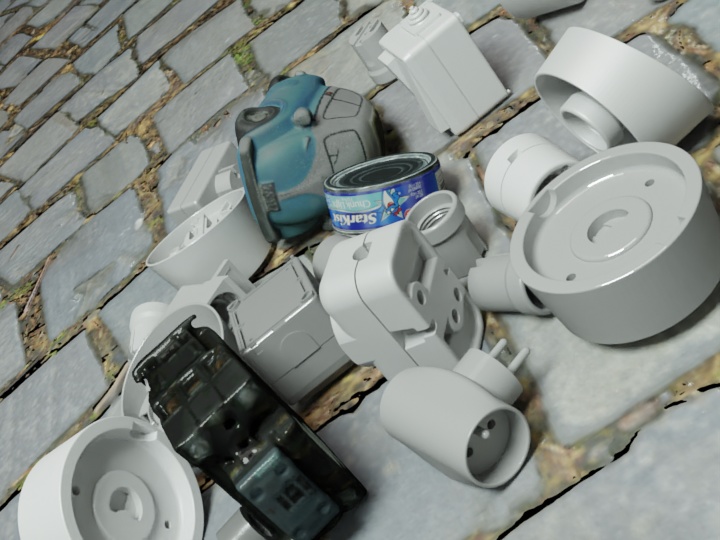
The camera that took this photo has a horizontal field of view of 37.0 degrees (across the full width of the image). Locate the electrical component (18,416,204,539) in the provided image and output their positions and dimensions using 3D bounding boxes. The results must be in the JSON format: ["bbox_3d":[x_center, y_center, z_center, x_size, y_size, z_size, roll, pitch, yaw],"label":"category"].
[{"bbox_3d":[-0.155,0.149,0.654,0.060,0.108,0.108,-27,33,32],"label":"electrical component"}]

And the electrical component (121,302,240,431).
[{"bbox_3d":[-0.118,0.080,0.738,0.099,0.064,0.099,-28,33,20],"label":"electrical component"}]

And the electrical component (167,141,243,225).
[{"bbox_3d":[-0.115,-0.072,0.948,0.076,0.047,0.083,-14,39,36],"label":"electrical component"}]

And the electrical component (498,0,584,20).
[{"bbox_3d":[0.149,-0.256,0.847,0.060,0.108,0.108,-1,48,39],"label":"electrical component"}]

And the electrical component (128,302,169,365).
[{"bbox_3d":[-0.163,0.054,0.847,0.040,0.040,0.046,-27,39,21],"label":"electrical component"}]

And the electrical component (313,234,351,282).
[{"bbox_3d":[0.000,0.000,0.738,0.040,0.040,0.078,-49,33,-15],"label":"electrical component"}]

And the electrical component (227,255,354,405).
[{"bbox_3d":[-0.044,0.039,0.722,0.062,0.061,0.096,-39,23,2],"label":"electrical component"}]

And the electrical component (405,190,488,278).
[{"bbox_3d":[0.057,-0.022,0.699,0.040,0.046,0.040,-28,33,20],"label":"electrical component"}]

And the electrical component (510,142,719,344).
[{"bbox_3d":[0.142,-0.009,0.575,0.108,0.060,0.108,-28,33,20],"label":"electrical component"}]

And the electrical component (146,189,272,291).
[{"bbox_3d":[-0.122,-0.022,0.875,0.099,0.064,0.099,-28,33,20],"label":"electrical component"}]

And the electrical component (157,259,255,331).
[{"bbox_3d":[-0.116,0.036,0.816,0.064,0.042,0.081,-4,45,47],"label":"electrical component"}]

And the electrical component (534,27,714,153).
[{"bbox_3d":[0.158,-0.107,0.654,0.064,0.099,0.099,-49,31,-3],"label":"electrical component"}]

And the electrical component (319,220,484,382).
[{"bbox_3d":[0.022,0.023,0.630,0.059,0.095,0.053,-18,37,32],"label":"electrical component"}]

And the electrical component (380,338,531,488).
[{"bbox_3d":[0.061,0.069,0.578,0.079,0.044,0.077,-49,32,-14],"label":"electrical component"}]

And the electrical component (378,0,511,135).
[{"bbox_3d":[0.058,-0.158,0.824,0.061,0.096,0.061,-39,31,2],"label":"electrical component"}]

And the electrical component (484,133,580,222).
[{"bbox_3d":[0.113,-0.052,0.670,0.055,0.055,0.047,-42,35,-3],"label":"electrical component"}]

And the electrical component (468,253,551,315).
[{"bbox_3d":[0.092,0.007,0.631,0.046,0.040,0.040,-5,45,51],"label":"electrical component"}]

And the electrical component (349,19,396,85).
[{"bbox_3d":[0.017,-0.196,0.967,0.040,0.046,0.040,-28,33,20],"label":"electrical component"}]
